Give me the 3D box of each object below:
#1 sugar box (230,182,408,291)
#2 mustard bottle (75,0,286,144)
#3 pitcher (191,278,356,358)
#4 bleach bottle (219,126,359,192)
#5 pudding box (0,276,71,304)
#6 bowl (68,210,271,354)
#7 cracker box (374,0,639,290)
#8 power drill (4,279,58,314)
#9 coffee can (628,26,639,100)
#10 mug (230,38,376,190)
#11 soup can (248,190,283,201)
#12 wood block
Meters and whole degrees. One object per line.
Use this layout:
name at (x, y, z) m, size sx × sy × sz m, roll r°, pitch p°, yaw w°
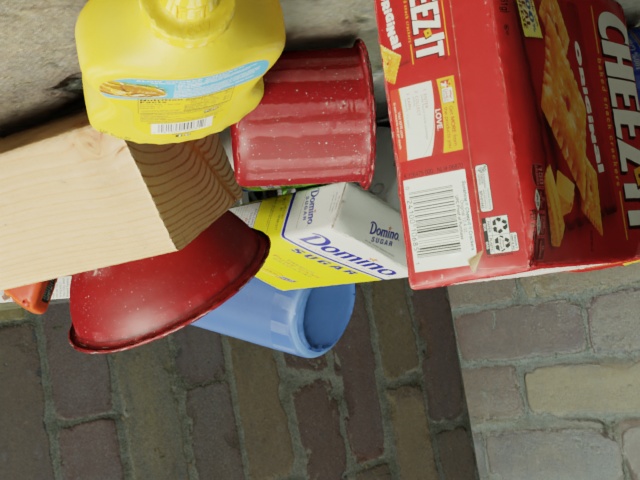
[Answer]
sugar box at (-0.006, 0.001, 0.845) m, size 0.093 × 0.048 × 0.177 m, roll 28°, pitch 160°, yaw -32°
mustard bottle at (-0.067, -0.092, 0.508) m, size 0.096 × 0.058 × 0.192 m, roll -8°, pitch 175°, yaw -11°
pitcher at (-0.082, 0.038, 1.105) m, size 0.243 × 0.145 × 0.149 m, roll 16°, pitch -131°, yaw 33°
bleach bottle at (-0.097, -0.061, 0.818) m, size 0.251 × 0.068 × 0.102 m, roll -7°, pitch 176°, yaw 6°
pudding box at (-0.276, 0.026, 0.998) m, size 0.089 × 0.039 × 0.114 m, roll -4°, pitch -167°, yaw -22°
bowl at (-0.119, 0.013, 0.764) m, size 0.162 × 0.055 × 0.162 m, roll -22°, pitch -159°, yaw 9°
cracker box at (0.116, -0.062, 0.583) m, size 0.072 × 0.164 × 0.213 m, roll -10°, pitch 175°, yaw 33°
power drill at (-0.303, 0.003, 0.841) m, size 0.187 × 0.057 × 0.184 m, roll 19°, pitch 174°, yaw -5°
coffee can at (0.160, -0.087, 0.744) m, size 0.140 × 0.103 × 0.103 m, roll -9°, pitch 175°, yaw 1°
mug at (-0.015, -0.081, 0.663) m, size 0.081 × 0.093 × 0.117 m, roll -4°, pitch -149°, yaw -6°
soup can at (-0.096, -0.041, 1.022) m, size 0.102 × 0.068 × 0.068 m, roll -11°, pitch 175°, yaw 31°
wood block at (-0.169, -0.032, 0.709) m, size 0.206 × 0.091 × 0.090 m, roll -13°, pitch -161°, yaw 31°
